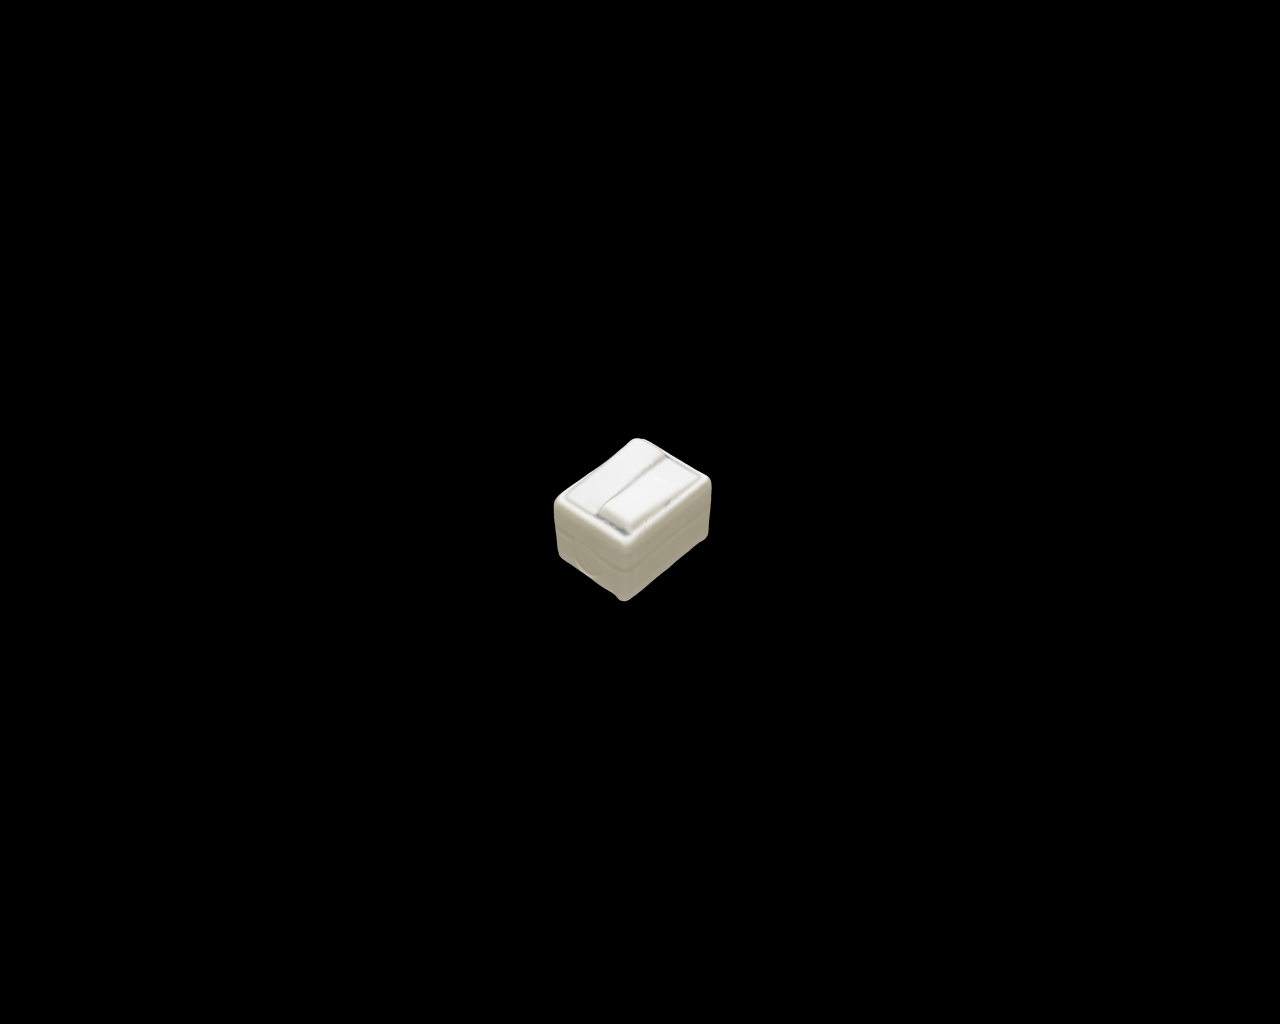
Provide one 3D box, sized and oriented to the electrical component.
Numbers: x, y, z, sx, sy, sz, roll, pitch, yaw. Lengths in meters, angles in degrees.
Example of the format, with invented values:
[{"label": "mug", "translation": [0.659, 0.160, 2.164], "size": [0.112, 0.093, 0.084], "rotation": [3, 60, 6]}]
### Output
[{"label": "electrical component", "translation": [0.001, -0.003, 0.650], "size": [0.062, 0.061, 0.096], "rotation": [33, 54, 29]}]
